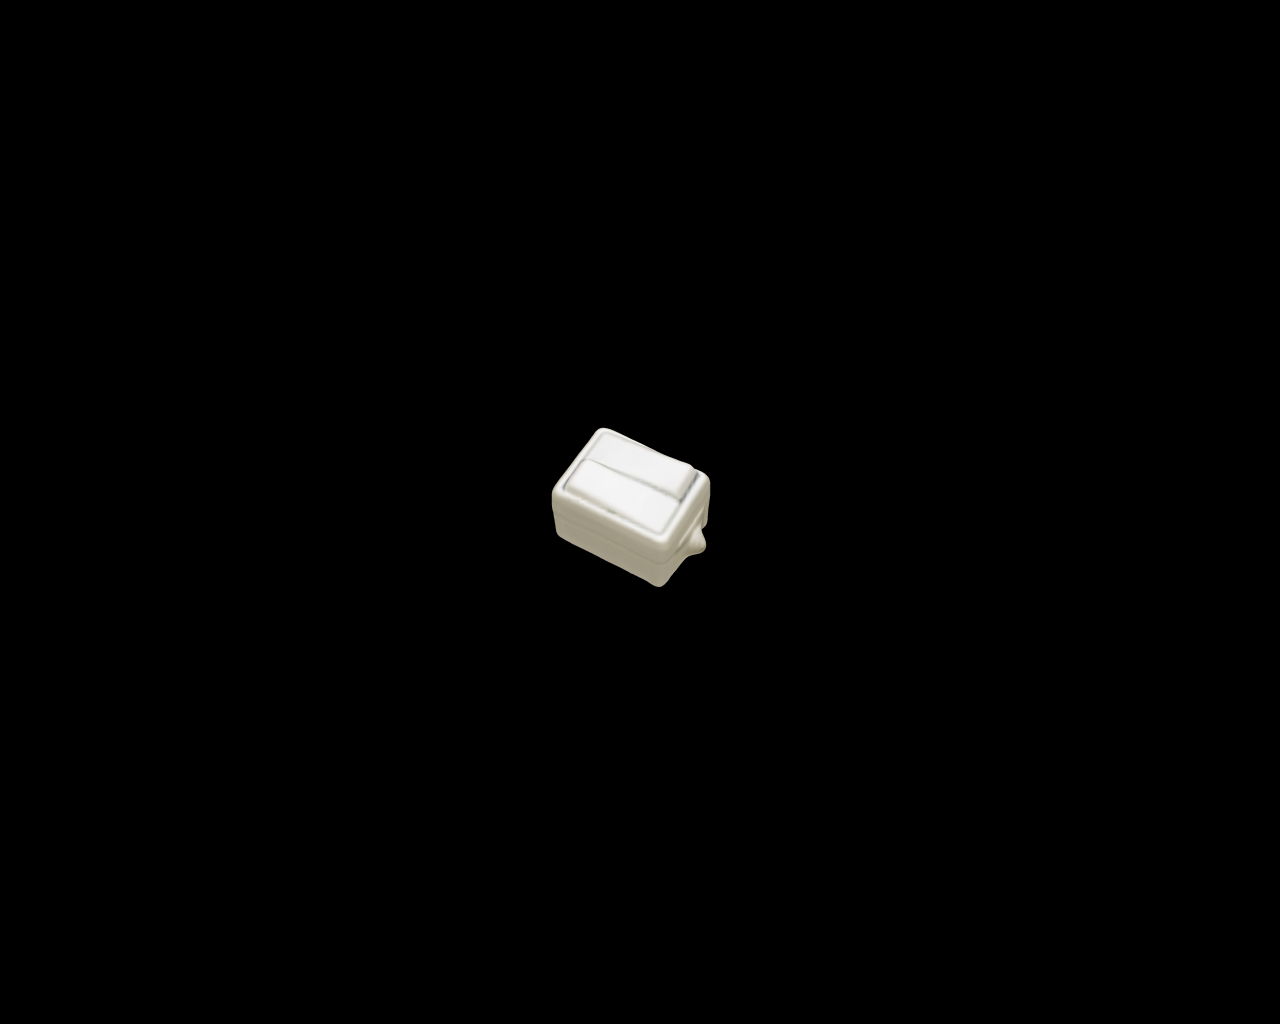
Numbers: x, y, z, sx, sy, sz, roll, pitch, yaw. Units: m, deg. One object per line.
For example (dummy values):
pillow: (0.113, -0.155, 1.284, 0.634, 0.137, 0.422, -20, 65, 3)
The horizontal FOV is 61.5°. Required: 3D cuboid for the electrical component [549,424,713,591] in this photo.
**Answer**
electrical component: (0.001, -0.003, 0.650, 0.096, 0.062, 0.061, 26, -30, 17)
